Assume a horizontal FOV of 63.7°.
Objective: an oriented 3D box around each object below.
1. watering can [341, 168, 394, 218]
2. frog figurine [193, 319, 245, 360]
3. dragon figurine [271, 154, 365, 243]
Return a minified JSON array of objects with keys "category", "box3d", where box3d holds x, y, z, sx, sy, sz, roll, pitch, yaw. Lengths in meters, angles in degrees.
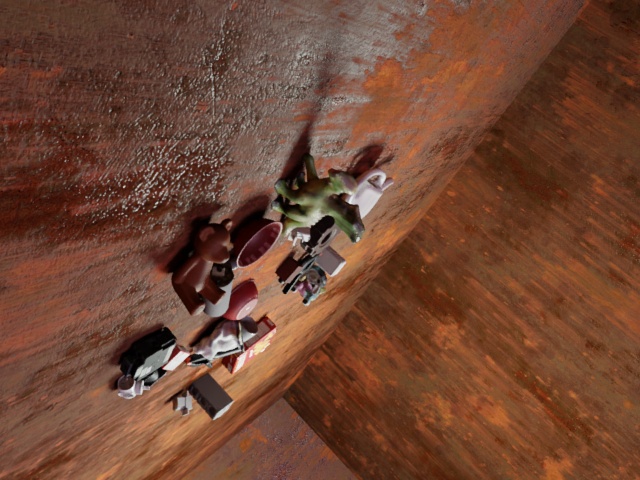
[{"category":"watering can","box3d":[0.157,-0.151,1.786,0.222,0.105,0.348,-52,164,15]},{"category":"frog figurine","box3d":[-0.334,0.325,1.686,0.159,0.124,0.135,-8,162,-7]},{"category":"dragon figurine","box3d":[0.004,-0.067,1.341,0.124,0.244,0.401,-43,162,-29]}]
